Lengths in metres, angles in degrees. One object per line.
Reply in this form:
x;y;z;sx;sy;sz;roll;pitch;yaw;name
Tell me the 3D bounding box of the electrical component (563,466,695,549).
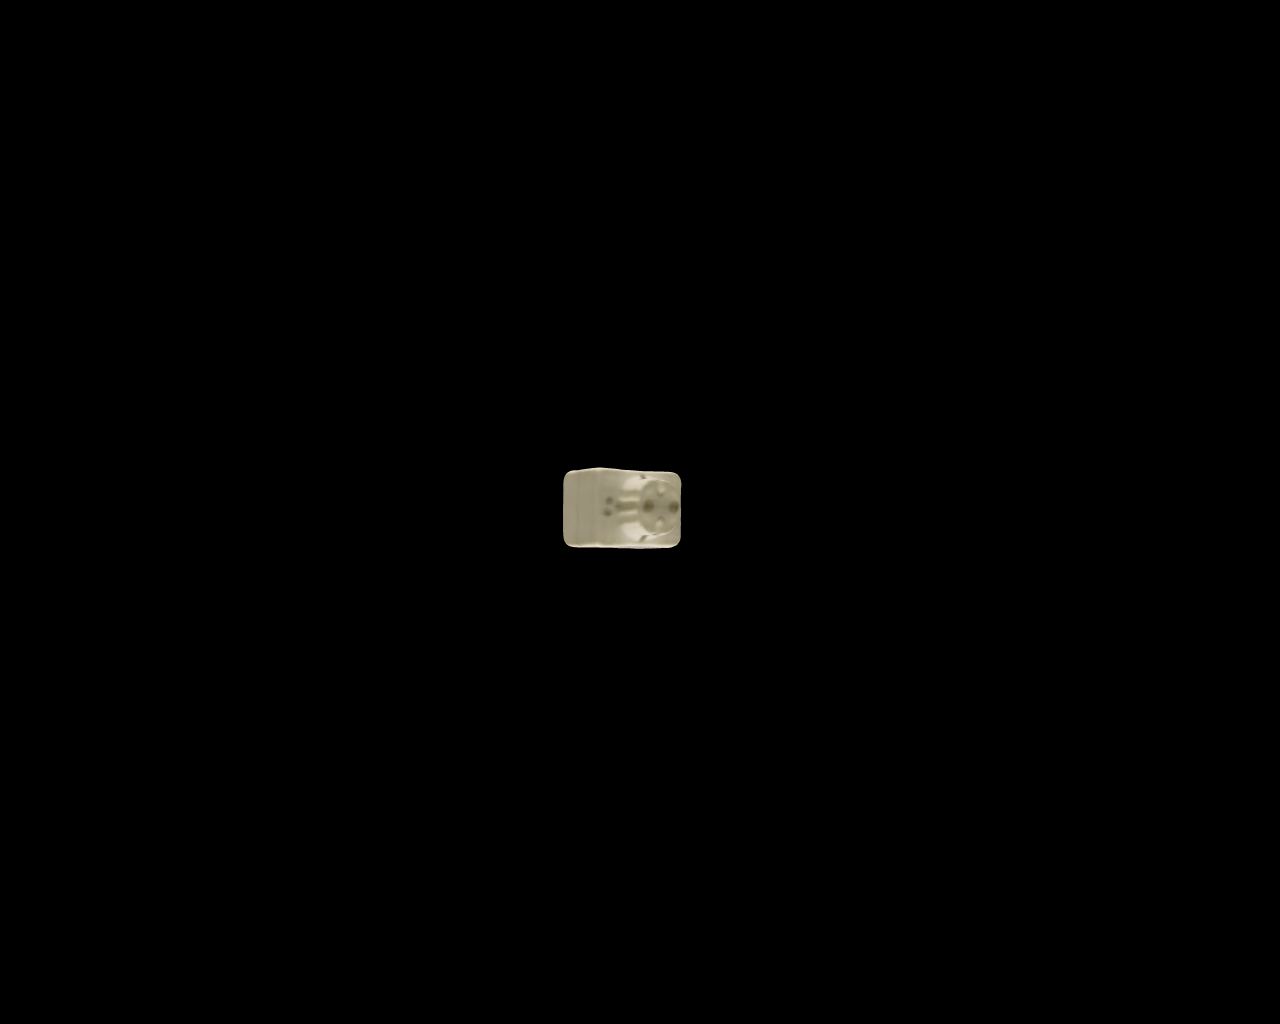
0.001;-0.003;0.650;0.066;0.047;0.076;3;-5;-37;electrical component
